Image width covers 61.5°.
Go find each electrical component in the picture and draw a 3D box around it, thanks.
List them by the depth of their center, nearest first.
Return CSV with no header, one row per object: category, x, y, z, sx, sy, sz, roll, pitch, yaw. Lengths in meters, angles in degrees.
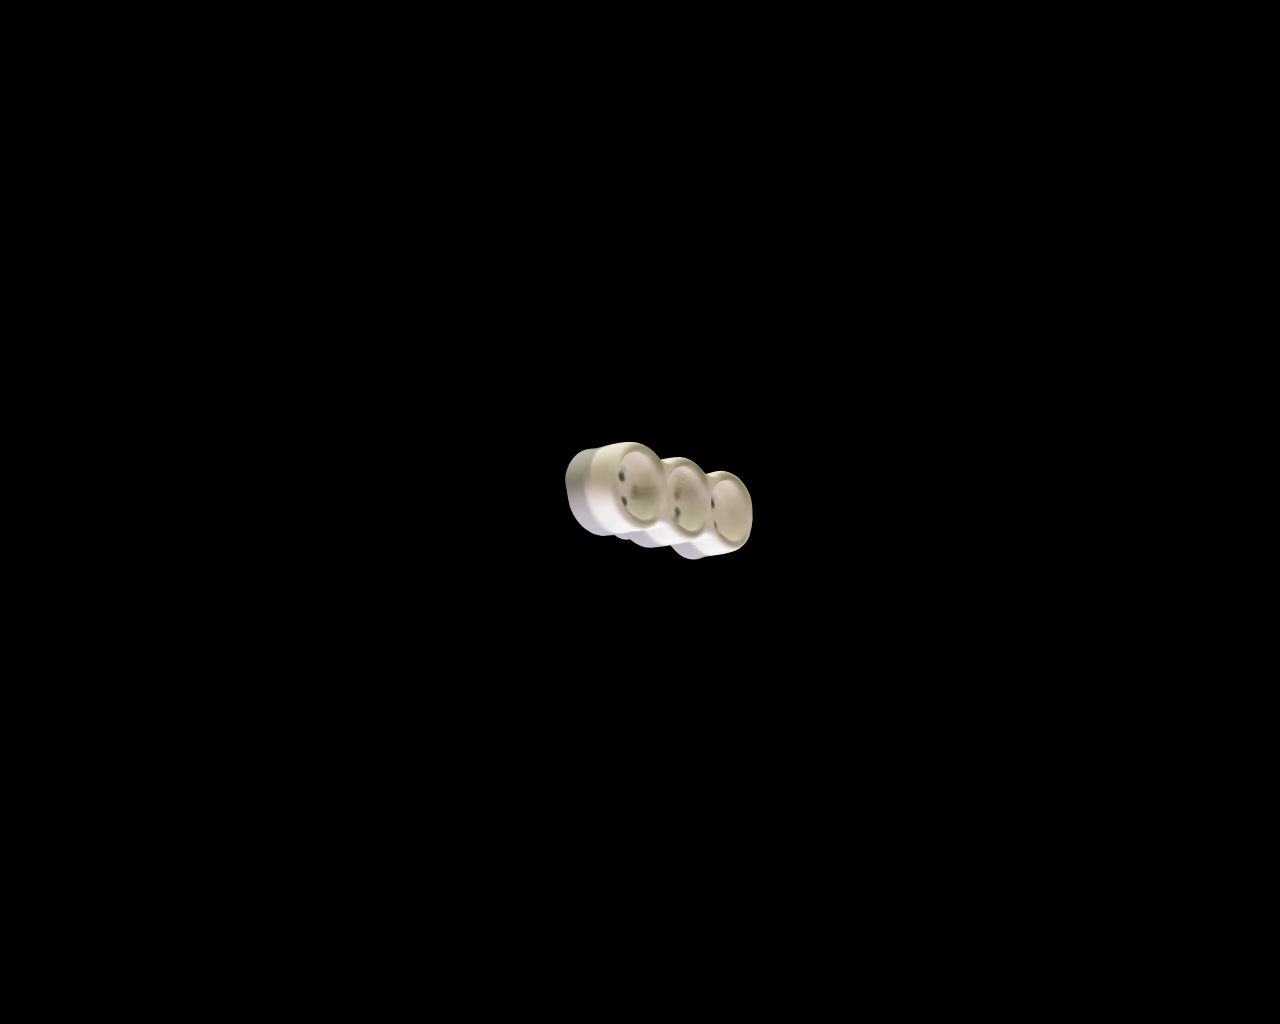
electrical component,0.001,-0.003,0.650,0.073,0.052,0.138,-11,-17,38
